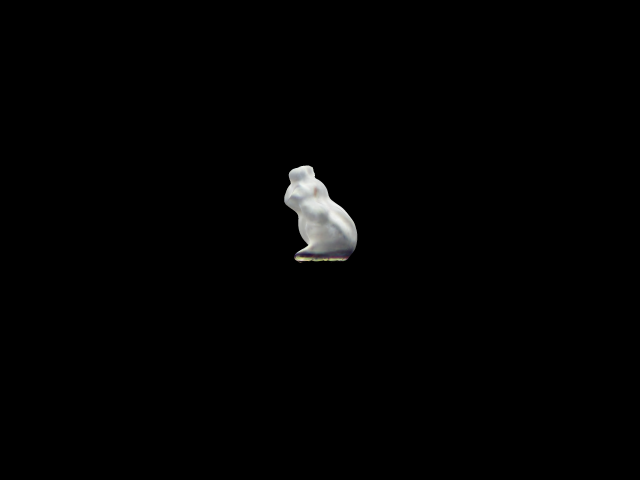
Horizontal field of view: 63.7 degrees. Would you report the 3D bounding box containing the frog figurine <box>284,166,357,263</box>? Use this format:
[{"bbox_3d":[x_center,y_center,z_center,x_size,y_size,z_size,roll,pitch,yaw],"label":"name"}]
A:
[{"bbox_3d":[0.003,-0.043,0.850,0.122,0.160,0.137,-2,-6,22],"label":"frog figurine"}]
